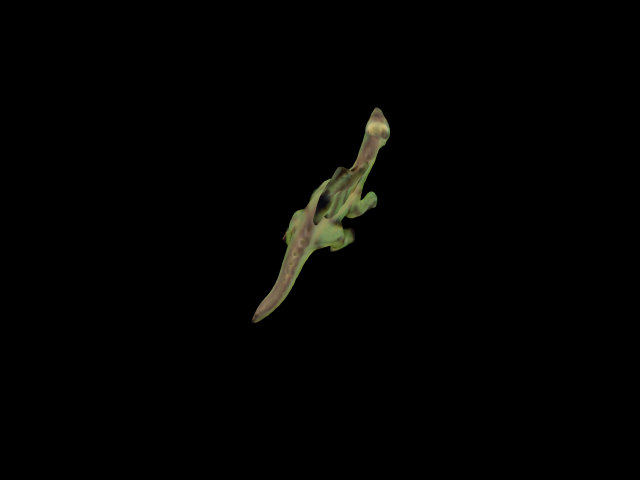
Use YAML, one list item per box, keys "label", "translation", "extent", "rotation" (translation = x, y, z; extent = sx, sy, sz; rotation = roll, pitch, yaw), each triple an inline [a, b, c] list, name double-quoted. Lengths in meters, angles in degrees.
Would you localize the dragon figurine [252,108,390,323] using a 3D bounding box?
- label: "dragon figurine"
  translation: [0.003, -0.043, 0.850]
  extent: [0.122, 0.415, 0.239]
  rotation: [30, -15, 8]
